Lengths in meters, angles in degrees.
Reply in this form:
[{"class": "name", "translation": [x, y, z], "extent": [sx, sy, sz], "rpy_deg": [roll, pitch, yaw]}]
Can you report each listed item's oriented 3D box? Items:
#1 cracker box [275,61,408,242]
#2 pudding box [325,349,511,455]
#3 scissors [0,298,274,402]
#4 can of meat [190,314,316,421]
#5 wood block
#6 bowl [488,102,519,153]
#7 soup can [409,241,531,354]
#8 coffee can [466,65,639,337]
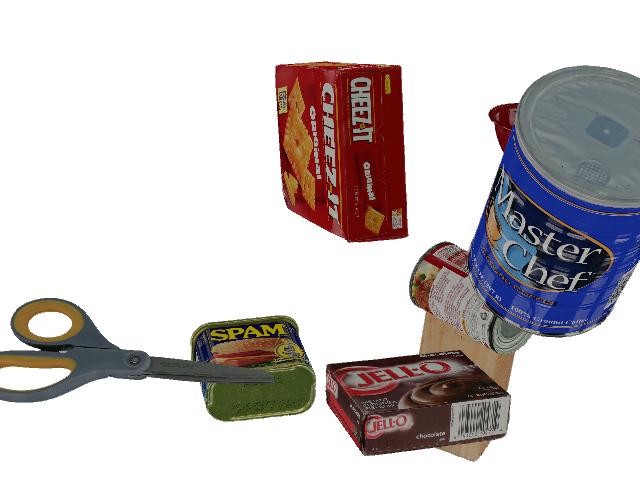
[{"class": "cracker box", "translation": [0.016, -0.097, 1.086], "extent": [0.072, 0.164, 0.214], "rpy_deg": [-7, 13, -16]}, {"class": "pudding box", "translation": [0.069, 0.116, 0.780], "extent": [0.113, 0.039, 0.090], "rpy_deg": [-2, 17, -17]}, {"class": "scissors", "translation": [-0.136, 0.072, 0.744], "extent": [0.201, 0.016, 0.096], "rpy_deg": [-6, 45, -4]}, {"class": "can of meat", "translation": [-0.060, 0.115, 0.953], "extent": [0.102, 0.057, 0.084], "rpy_deg": [-5, 27, -13]}, {"class": "wood block", "translation": [0.166, 0.130, 1.208], "extent": [0.090, 0.206, 0.090], "rpy_deg": [17, 23, 23]}, {"class": "bowl", "translation": [0.258, -0.102, 1.154], "extent": [0.162, 0.055, 0.162], "rpy_deg": [6, 22, -3]}, {"class": "soup can", "translation": [0.139, 0.051, 0.958], "extent": [0.068, 0.068, 0.102], "rpy_deg": [0, 22, -43]}, {"class": "coffee can", "translation": [0.154, -0.021, 0.650], "extent": [0.102, 0.103, 0.140], "rpy_deg": [0, -36, -7]}]
